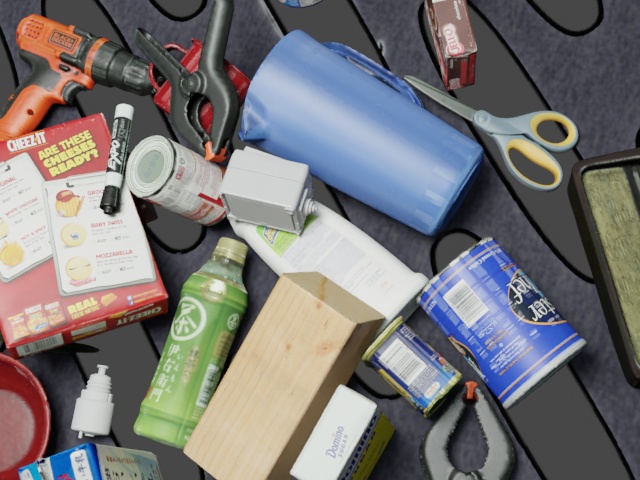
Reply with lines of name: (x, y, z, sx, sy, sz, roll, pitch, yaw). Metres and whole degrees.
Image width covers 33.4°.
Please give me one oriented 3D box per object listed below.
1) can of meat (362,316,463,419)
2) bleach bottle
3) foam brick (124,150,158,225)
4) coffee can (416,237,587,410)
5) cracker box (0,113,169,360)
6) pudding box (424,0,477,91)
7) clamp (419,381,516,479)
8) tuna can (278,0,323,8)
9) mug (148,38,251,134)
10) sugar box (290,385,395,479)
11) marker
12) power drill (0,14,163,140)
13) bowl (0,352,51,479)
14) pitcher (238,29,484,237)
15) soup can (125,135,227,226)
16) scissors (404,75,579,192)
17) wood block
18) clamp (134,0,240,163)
can of meat: (0.093, 0.129, 1.060, 0.084, 0.102, 0.057, 42, 85, 13)
bleach bottle: (-0.007, 0.001, 1.127, 0.251, 0.068, 0.102, 42, 84, 18)
foam brick: (-0.219, -0.053, 1.175, 0.053, 0.051, 0.078, -22, 75, 0)
coffee can: (0.179, 0.082, 1.058, 0.103, 0.103, 0.140, -39, 74, -3)
cracker box: (-0.265, -0.003, 1.089, 0.164, 0.072, 0.214, -18, 73, -14)
pudding box: (0.139, -0.230, 1.149, 0.039, 0.090, 0.113, -10, 74, 3)
clamp: (0.153, 0.248, 1.054, 0.164, 0.036, 0.210, 10, 77, 9)
tuna can: (-0.022, -0.310, 1.220, 0.086, 0.033, 0.086, -2, 76, 7)
mug: (-0.137, -0.167, 1.171, 0.117, 0.093, 0.081, 37, 88, 5)
sugar box: (0.026, 0.198, 1.012, 0.048, 0.176, 0.093, 28, 81, 14)
marker: (-0.205, -0.081, 1.077, 0.020, 0.020, 0.121, 1, 66, 8)
power drill: (-0.291, -0.150, 1.208, 0.184, 0.057, 0.187, 23, 78, 15)
bowl: (-0.353, 0.200, 1.128, 0.162, 0.055, 0.162, -2, 76, 7)
pitcher: (0.049, -0.114, 1.121, 0.243, 0.145, 0.149, 31, 94, 10)
soup can: (-0.143, -0.061, 1.105, 0.069, 0.102, 0.068, -12, 68, 32)
scissors: (0.193, -0.137, 1.146, 0.096, 0.016, 0.202, -43, 81, -8)
wood block: (-0.035, 0.141, 1.044, 0.090, 0.090, 0.206, 33, 102, 20)
clamp: (-0.118, -0.168, 1.098, 0.120, 0.039, 0.171, -28, 81, 30)
